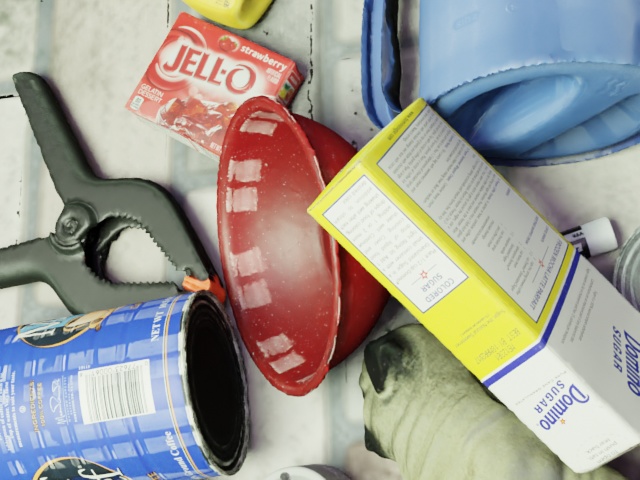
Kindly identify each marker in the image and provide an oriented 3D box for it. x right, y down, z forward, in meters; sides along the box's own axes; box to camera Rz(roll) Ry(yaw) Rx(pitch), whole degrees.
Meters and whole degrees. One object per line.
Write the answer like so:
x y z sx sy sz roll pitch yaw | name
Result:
0.104 0.016 0.596 0.121 0.020 0.020 -19 72 10 | marker

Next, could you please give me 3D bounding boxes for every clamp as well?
-0.147 -0.014 0.662 0.210 0.036 0.164 16 80 21 | clamp

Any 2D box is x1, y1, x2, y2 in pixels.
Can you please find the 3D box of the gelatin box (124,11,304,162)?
-0.066 -0.092 0.663 0.089 0.030 0.073 28 85 19 | gelatin box

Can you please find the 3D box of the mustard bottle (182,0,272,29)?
-0.111 -0.209 0.690 0.192 0.058 0.096 23 89 19 | mustard bottle

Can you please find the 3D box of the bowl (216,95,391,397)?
-0.004 0.001 0.580 0.055 0.162 0.162 -8 70 -25 | bowl

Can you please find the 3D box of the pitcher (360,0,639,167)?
0.105 -0.168 0.591 0.149 0.145 0.243 2 71 -10 | pitcher

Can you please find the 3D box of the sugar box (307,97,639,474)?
0.083 0.019 0.505 0.176 0.093 0.048 47 125 -4 | sugar box

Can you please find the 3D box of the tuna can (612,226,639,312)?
0.198 0.027 0.560 0.086 0.033 0.086 -4 75 14 | tuna can

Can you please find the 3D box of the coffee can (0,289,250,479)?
-0.121 0.090 0.594 0.140 0.102 0.103 -11 74 12 | coffee can
